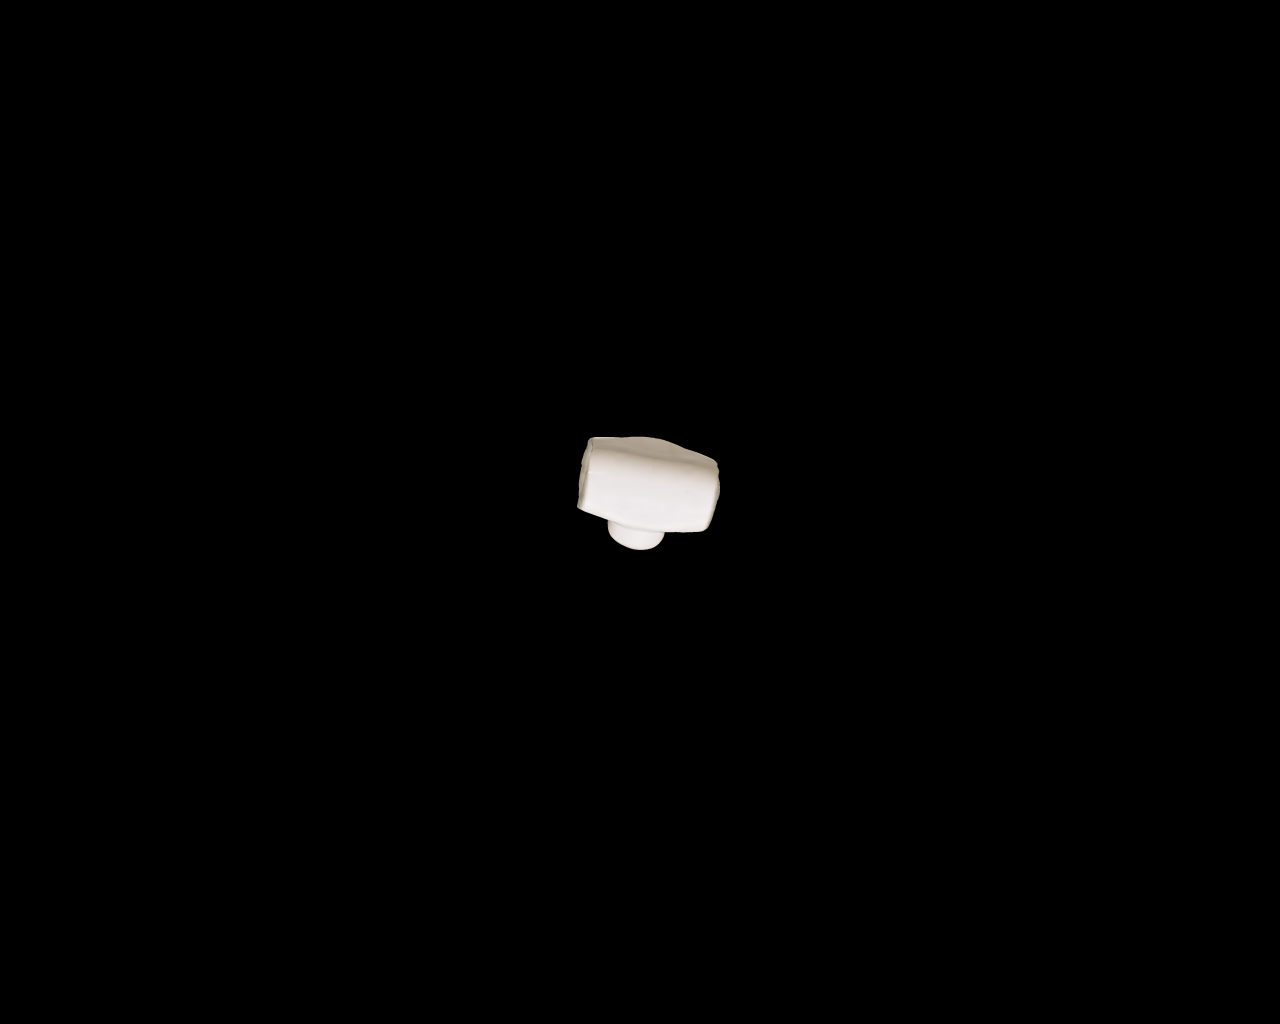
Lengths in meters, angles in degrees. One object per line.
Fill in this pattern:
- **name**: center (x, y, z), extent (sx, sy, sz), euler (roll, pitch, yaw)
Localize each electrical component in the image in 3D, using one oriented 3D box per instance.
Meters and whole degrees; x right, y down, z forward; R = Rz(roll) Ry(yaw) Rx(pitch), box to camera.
- **electrical component**: center (0.001, -0.003, 0.650), extent (0.077, 0.079, 0.044), euler (10, 36, -8)
